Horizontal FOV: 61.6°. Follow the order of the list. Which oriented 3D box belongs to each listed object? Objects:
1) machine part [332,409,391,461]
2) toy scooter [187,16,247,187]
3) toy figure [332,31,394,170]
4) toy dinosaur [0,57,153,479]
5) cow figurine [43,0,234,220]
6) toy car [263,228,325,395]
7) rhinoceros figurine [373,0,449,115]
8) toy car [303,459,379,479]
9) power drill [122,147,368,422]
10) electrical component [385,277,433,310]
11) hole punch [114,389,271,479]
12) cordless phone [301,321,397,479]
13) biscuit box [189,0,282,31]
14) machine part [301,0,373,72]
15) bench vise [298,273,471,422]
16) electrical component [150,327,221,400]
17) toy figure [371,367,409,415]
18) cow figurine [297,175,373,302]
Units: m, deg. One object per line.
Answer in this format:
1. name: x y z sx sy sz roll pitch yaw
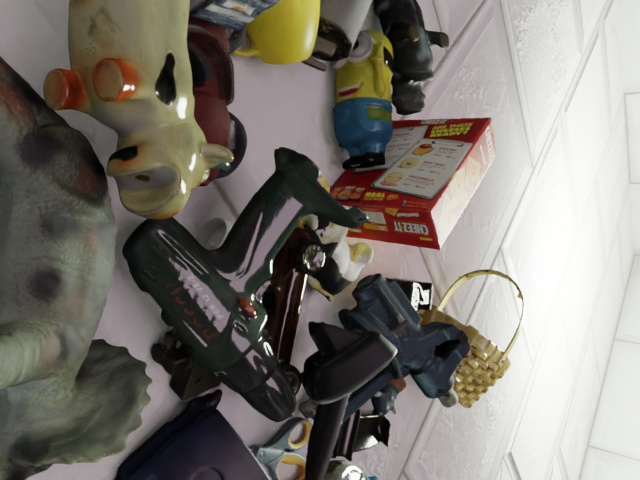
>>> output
1. machine part: 0.059 0.285 0.809 0.138 0.039 0.084 21 73 -49
2. toy scooter: -0.130 -0.143 0.482 0.135 0.075 0.183 3 90 -51
3. toy figure: 0.058 -0.185 0.712 0.089 0.082 0.180 -7 93 -70
4. toy dinosaur: -0.207 0.002 0.378 0.192 0.131 0.404 12 80 -65
5. cow figurine: -0.127 -0.112 0.393 0.127 0.086 0.194 -5 90 -65
6. toy car: -0.050 0.084 0.600 0.053 0.089 0.202 17 83 -40
7. rhinoceros figurine: 0.116 -0.274 0.758 0.073 0.112 0.190 -12 93 -34
8. toy car: 0.023 0.352 0.722 0.161 0.109 0.102 -28 100 -56
9. power drill: -0.050 0.032 0.515 0.207 0.086 0.232 -47 106 -7
10. electrical component: 0.117 0.082 0.825 0.119 0.075 0.047 6 89 -56
11. hole punch: -0.119 0.236 0.525 0.142 0.092 0.115 -37 119 -27
12. cordless phone: 0.013 0.185 0.591 0.146 0.089 0.184 135 -29 -79
13. biscuit box: -0.096 -0.293 0.469 0.063 0.059 0.202 -6 80 -52
14. machine part: 0.029 -0.309 0.661 0.079 0.079 0.243 41 64 -46
15. bench vise: 0.081 0.176 0.742 0.240 0.129 0.223 -38 108 -15
16. electrical component: -0.122 0.116 0.553 0.102 0.045 0.078 -17 136 -47
17. toy figure: 0.121 0.209 0.860 0.064 0.058 0.154 37 63 -2
18. cow figurine: -0.003 -0.003 0.671 0.098 0.068 0.167 -53 132 -26
